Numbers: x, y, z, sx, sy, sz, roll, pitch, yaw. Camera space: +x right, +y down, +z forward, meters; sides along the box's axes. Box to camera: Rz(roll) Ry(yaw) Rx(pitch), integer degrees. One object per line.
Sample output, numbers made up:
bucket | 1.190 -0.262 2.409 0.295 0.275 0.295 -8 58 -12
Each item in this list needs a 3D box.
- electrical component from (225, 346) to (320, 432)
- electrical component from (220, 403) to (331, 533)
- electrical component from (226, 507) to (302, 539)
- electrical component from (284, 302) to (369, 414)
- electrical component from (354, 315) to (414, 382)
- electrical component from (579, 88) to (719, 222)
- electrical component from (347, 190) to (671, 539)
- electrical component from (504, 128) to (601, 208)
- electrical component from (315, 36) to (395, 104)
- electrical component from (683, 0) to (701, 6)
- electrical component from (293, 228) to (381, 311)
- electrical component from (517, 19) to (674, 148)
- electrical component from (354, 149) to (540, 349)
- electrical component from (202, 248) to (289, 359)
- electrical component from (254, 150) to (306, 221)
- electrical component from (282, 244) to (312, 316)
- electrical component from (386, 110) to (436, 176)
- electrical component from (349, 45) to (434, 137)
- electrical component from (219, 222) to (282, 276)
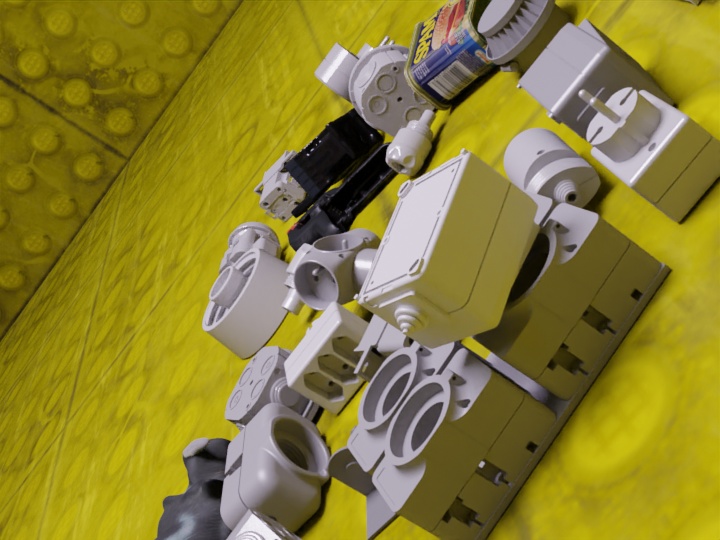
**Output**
electrical component | -0.067 0.103 0.867 0.080 0.051 0.080 -47 21 25
electrical component | -0.060 0.145 0.779 0.059 0.054 0.095 -48 21 23
electrical component | -0.054 0.188 0.660 0.051 0.080 0.080 -53 19 -7
electrical component | -0.022 0.060 0.833 0.065 0.047 0.076 -52 20 12
electrical component | 0.036 0.045 0.730 0.064 0.042 0.081 -11 49 60
electrical component | 0.152 -0.074 0.591 0.047 0.077 0.065 -52 20 13
electrical component | 0.074 0.049 0.605 0.186 0.060 0.105 -56 19 1
electrical component | 0.123 -0.059 0.685 0.043 0.043 0.081 -51 20 14
electrical component | 0.010 -0.206 1.096 0.073 0.052 0.138 -52 -15 10
electrical component | 0.203 -0.212 0.707 0.042 0.064 0.081 -54 20 10
electrical component | 0.000 0.000 0.864 0.079 0.044 0.077 6 24 31
electrical component | 0.151 -0.112 0.675 0.061 0.062 0.096 -51 20 14
electrical component | 0.047 -0.002 0.562 0.062 0.061 0.096 -26 35 55
electrical component | -0.116 0.028 1.086 0.108 0.060 0.108 -47 22 25
electrical component | -0.086 -0.095 1.236 0.081 0.042 0.063 -41 26 39
electrical component | -0.049 0.011 0.980 0.062 0.043 0.043 -60 20 -8
electrical component | 0.050 -0.116 0.963 0.061 0.035 0.035 -60 20 -18
electrical component | 0.032 -0.169 1.021 0.080 0.080 0.051 -51 25 14
electrical component | -0.116 -0.015 1.159 0.078 0.058 0.057 -43 26 33
